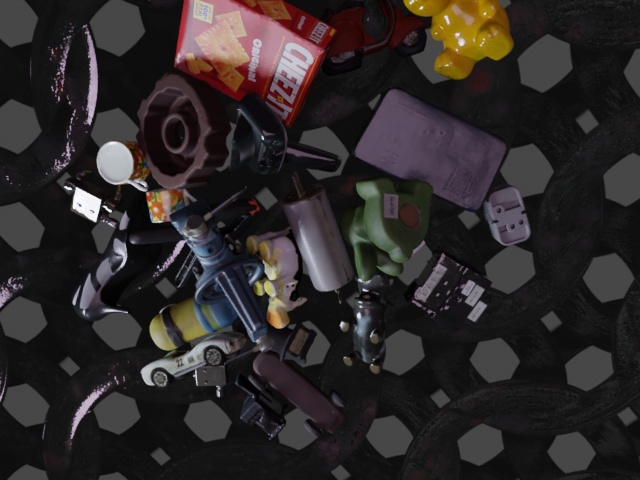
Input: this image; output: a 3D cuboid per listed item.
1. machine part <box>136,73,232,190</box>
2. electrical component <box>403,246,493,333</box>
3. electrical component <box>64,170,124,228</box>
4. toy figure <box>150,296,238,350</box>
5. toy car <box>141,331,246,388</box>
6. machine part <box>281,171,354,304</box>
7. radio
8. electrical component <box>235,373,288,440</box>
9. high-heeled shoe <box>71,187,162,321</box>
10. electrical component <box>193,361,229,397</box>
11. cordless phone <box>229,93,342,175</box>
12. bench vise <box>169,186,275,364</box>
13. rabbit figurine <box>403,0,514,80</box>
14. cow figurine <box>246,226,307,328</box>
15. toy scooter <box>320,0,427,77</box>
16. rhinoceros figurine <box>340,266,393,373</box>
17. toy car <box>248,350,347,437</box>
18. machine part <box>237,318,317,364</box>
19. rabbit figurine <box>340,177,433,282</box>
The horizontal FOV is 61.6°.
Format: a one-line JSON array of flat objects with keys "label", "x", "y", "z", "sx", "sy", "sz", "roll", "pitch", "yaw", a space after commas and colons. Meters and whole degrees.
[{"label": "machine part", "x": -0.218, "y": -0.171, "z": 0.856, "sx": 0.180, "sy": 0.056, "sz": 0.179, "roll": 7, "pitch": 102, "yaw": 35}, {"label": "electrical component", "x": 0.233, "y": 0.092, "z": 0.945, "sx": 0.134, "sy": 0.058, "sz": 0.115, "roll": 33, "pitch": 103, "yaw": -6}, {"label": "electrical component", "x": -0.389, "y": -0.074, "z": 0.929, "sx": 0.102, "sy": 0.045, "sz": 0.078, "roll": 23, "pitch": 131, "yaw": -1}, {"label": "toy figure", "x": -0.213, "y": 0.132, "z": 0.945, "sx": 0.180, "sy": 0.089, "sz": 0.082, "roll": -21, "pitch": 85, "yaw": 9}, {"label": "toy car", "x": -0.222, "y": 0.208, "z": 0.949, "sx": 0.202, "sy": 0.073, "sz": 0.056, "roll": -25, "pitch": 86, "yaw": 17}, {"label": "machine part", "x": -0.002, "y": -0.003, "z": 0.904, "sx": 0.079, "sy": 0.079, "sz": 0.243, "roll": -20, "pitch": 111, "yaw": 5}, {"label": "radio", "x": 0.180, "y": -0.149, "z": 0.885, "sx": 0.230, "sy": 0.073, "sz": 0.131, "roll": 24, "pitch": 101, "yaw": -6}, {"label": "electrical component", "x": -0.117, "y": 0.303, "z": 0.990, "sx": 0.119, "sy": 0.075, "sz": 0.047, "roll": 38, "pitch": 101, "yaw": -11}, {"label": "high-heeled shoe", "x": -0.366, "y": 0.025, "z": 0.951, "sx": 0.145, "sy": 0.086, "sz": 0.248, "roll": 9, "pitch": 85, "yaw": 30}, {"label": "electrical component", "x": -0.205, "y": 0.250, "z": 1.006, "sx": 0.063, "sy": 0.021, "sz": 0.094, "roll": -4, "pitch": 101, "yaw": 2}, {"label": "cordless phone", "x": -0.048, "y": -0.150, "z": 0.855, "sx": 0.184, "sy": 0.146, "sz": 0.088, "roll": 12, "pitch": 70, "yaw": -9}, {"label": "bench vise", "x": -0.137, "y": 0.057, "z": 0.818, "sx": 0.129, "sy": 0.223, "sz": 0.241, "roll": -25, "pitch": 68, "yaw": -20}, {"label": "rabbit figurine", "x": 0.200, "y": -0.350, "z": 0.796, "sx": 0.173, "sy": 0.122, "sz": 0.162, "roll": 20, "pitch": 76, "yaw": -27}, {"label": "cow figurine", "x": -0.064, "y": 0.065, "z": 0.937, "sx": 0.098, "sy": 0.068, "sz": 0.167, "roll": -19, "pitch": 108, "yaw": -37}, {"label": "toy scooter", "x": 0.070, "y": -0.341, "z": 0.842, "sx": 0.184, "sy": 0.075, "sz": 0.135, "roll": -15, "pitch": 103, "yaw": 1}, {"label": "rhinoceros figurine", "x": 0.090, "y": 0.139, "z": 0.934, "sx": 0.073, "sy": 0.112, "sz": 0.190, "roll": 12, "pitch": 119, "yaw": 27}, {"label": "toy car", "x": -0.039, "y": 0.277, "z": 0.994, "sx": 0.202, "sy": 0.053, "sz": 0.089, "roll": 41, "pitch": 82, "yaw": -7}, {"label": "machine part", "x": -0.079, "y": 0.169, "z": 0.965, "sx": 0.139, "sy": 0.084, "sz": 0.039, "roll": 20, "pitch": 141, "yaw": 5}, {"label": "rabbit figurine", "x": 0.098, "y": -0.017, "z": 0.872, "sx": 0.121, "sy": 0.170, "sz": 0.159, "roll": -7, "pitch": 88, "yaw": -27}]
